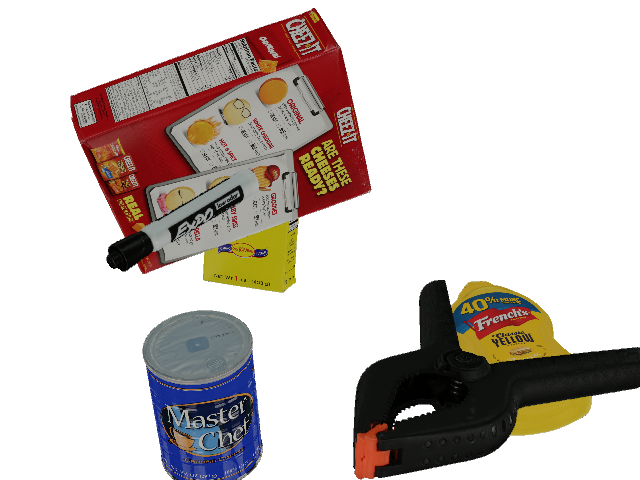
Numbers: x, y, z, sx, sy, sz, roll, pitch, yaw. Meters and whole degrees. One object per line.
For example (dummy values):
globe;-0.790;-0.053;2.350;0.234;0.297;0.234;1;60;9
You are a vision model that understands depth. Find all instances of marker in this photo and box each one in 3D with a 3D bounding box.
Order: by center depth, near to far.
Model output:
marker;-0.088;-0.014;0.687;0.120;0.020;0.020;-34;21;-36

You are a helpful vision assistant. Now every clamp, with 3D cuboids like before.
clamp;0.080;0.082;0.648;0.165;0.036;0.209;22;31;40

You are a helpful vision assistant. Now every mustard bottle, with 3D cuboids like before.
mustard bottle;0.155;0.088;0.915;0.096;0.058;0.191;-9;27;-4

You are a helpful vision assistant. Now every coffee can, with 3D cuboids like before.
coffee can;-0.111;0.153;1.030;0.103;0.140;0.103;-2;34;1

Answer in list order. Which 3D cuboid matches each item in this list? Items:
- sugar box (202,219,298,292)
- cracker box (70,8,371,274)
sugar box;-0.069;-0.041;1.095;0.093;0.176;0.048;7;16;16
cracker box;-0.078;-0.080;0.885;0.213;0.072;0.164;-21;-42;-5
